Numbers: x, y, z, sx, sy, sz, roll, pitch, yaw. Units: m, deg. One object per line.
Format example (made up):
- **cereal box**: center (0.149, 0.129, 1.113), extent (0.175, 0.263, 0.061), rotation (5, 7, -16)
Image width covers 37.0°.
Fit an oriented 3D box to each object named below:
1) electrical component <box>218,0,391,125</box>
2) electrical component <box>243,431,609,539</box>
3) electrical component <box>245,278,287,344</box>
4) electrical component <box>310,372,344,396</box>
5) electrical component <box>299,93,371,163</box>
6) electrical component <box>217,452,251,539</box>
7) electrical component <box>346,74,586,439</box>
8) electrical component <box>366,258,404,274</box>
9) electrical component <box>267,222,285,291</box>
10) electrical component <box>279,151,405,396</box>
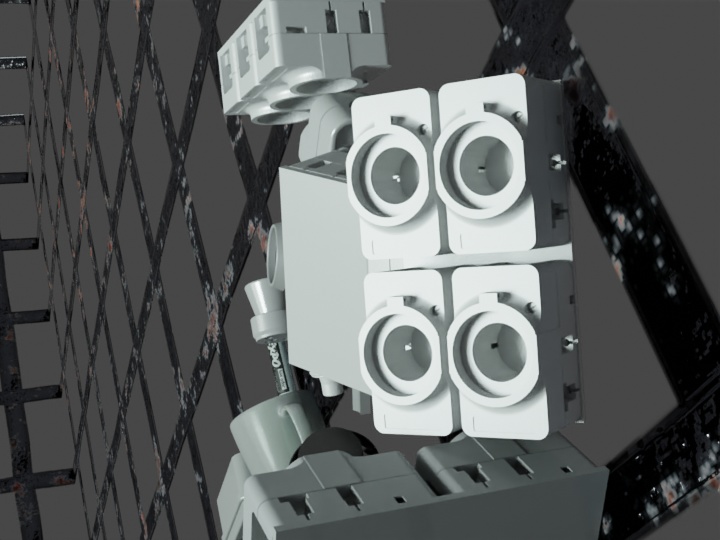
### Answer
- **electrical component**: center (-0.047, -0.159, 0.833), extent (0.150, 0.089, 0.061), rotation (165, 99, -68)
- **electrical component**: center (0.032, 0.152, 0.580), extent (0.060, 0.186, 0.105), rotation (-137, 46, -59)
- **electrical component**: center (-0.084, 0.039, 1.027), extent (0.045, 0.045, 0.055), rotation (139, 123, -63)
- **electrical component**: center (-0.027, 0.074, 0.899), extent (0.048, 0.048, 0.062), rotation (-168, 67, -67)
- **electrical component**: center (-0.011, -0.083, 0.810), extent (0.059, 0.054, 0.095), rotation (-125, 36, -51)
- **electrical component**: center (-0.090, 0.224, 1.040), extent (0.113, 0.078, 0.057), rotation (113, 148, -49)
- **electrical component**: center (0.057, -0.006, 0.587), extent (0.105, 0.060, 0.186), rotation (-3, 92, 32)
- **electrical component**: center (0.053, -0.010, 0.666), extent (0.077, 0.066, 0.047), rotation (3, 99, 38)
- **electrical component**: center (-0.045, -0.011, 0.891), extent (0.078, 0.057, 0.058), rotation (136, 135, -70)
- **electrical component**: center (0.000, 0.000, 0.750), extent (0.089, 0.062, 0.150), rotation (17, 119, 37)
